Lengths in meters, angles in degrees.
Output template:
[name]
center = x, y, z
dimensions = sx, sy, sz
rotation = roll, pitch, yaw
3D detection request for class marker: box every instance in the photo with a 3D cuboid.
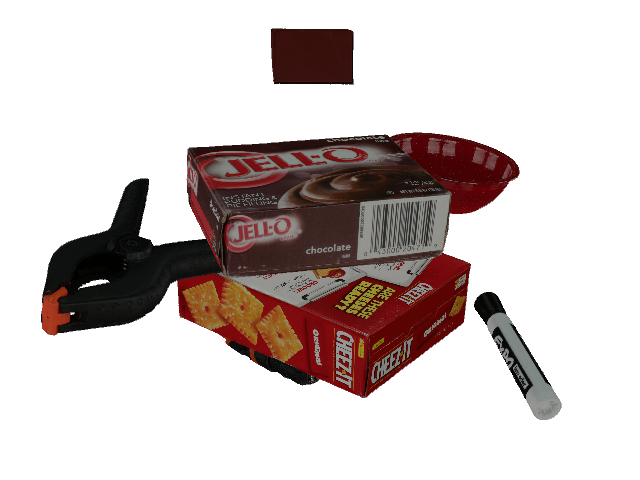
[marker]
center = 0.131, 0.074, 0.721
dimensions = 0.020, 0.020, 0.121
rotation = 0, 33, -14

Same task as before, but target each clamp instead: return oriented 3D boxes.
[clamp]
center = -0.134, 0.008, 0.737
dimensions = 0.120, 0.039, 0.171
rotation = 27, 34, 31

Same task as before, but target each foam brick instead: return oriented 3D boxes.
[foam brick]
center = -0.008, -0.178, 1.030
dimensions = 0.078, 0.051, 0.053
rotation = 0, 13, -4

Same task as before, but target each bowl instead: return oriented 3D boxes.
[bowl]
center = 0.147, -0.074, 1.247
dimensions = 0.162, 0.055, 0.162
rotation = 8, 24, -4

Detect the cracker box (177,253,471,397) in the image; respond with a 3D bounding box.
[cracker box]
center = 0.002, 0.047, 0.967
dimensions = 0.214, 0.072, 0.163
rotation = 20, 33, 33

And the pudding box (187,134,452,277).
[pudding box]
center = -0.004, -0.020, 0.530
dimensions = 0.113, 0.039, 0.090
rotation = -4, 25, -17

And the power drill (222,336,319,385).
[power drill]
center = -0.043, 0.045, 1.161
dimensions = 0.185, 0.188, 0.057
rotation = 27, 11, 38
